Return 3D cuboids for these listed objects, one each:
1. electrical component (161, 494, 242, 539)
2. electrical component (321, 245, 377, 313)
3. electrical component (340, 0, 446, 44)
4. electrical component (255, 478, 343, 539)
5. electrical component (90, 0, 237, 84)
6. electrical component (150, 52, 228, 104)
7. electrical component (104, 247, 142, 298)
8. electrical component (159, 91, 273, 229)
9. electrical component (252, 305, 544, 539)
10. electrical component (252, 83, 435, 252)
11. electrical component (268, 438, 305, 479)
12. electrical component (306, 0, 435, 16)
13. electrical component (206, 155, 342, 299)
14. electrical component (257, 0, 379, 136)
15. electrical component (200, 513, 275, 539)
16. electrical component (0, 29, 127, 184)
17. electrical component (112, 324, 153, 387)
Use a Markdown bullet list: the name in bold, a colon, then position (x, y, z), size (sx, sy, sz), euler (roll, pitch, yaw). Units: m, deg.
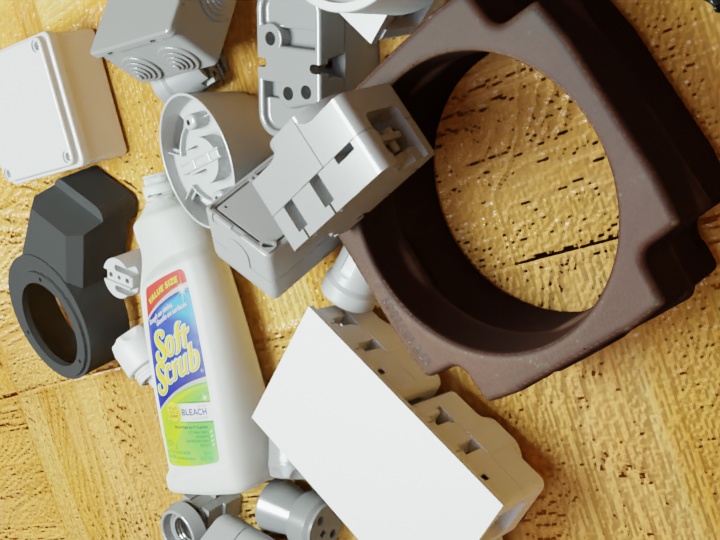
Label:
- **electrical component**: position (-0.134, 0.211, 0.909), size (0.048, 0.055, 0.066), euler (24, 119, 32)
- **electrical component**: position (0.000, 0.000, 0.734), size (0.040, 0.040, 0.046), euler (38, 120, 24)
- **electrical component**: position (0.030, -0.219, 0.617), size (0.089, 0.062, 0.150), euler (47, 129, 18)
- **electrical component**: position (-0.047, 0.190, 0.835), size (0.055, 0.045, 0.045), euler (16, 114, 36)
- **electrical component**: position (-0.132, -0.183, 0.751), size (0.100, 0.048, 0.099), euler (-4, 65, 41)
- **electrical component**: position (-0.125, -0.145, 0.790), size (0.046, 0.040, 0.040), euler (-21, 91, 37)
- **electrical component**: position (-0.181, 0.001, 0.882), size (0.040, 0.046, 0.040), euler (15, 114, 36)
- **electrical component**: position (-0.105, -0.081, 0.777), size (0.099, 0.064, 0.099), euler (15, 114, 36)
- **electrical component**: position (0.023, 0.119, 0.726), size (0.186, 0.060, 0.105), euler (44, 123, 27)
- **electrical component**: position (-0.013, -0.060, 0.601), size (0.089, 0.050, 0.055), euler (-40, 79, 41)
- **electrical component**: position (-0.048, 0.127, 0.817), size (0.043, 0.043, 0.062), euler (-4, 83, 41)
- **electrical component**: position (-0.002, -0.188, 0.569), size (0.108, 0.060, 0.108), euler (15, 114, 36)
- **electrical component**: position (-0.048, -0.036, 0.736), size (0.062, 0.096, 0.061), euler (36, 153, 25)
- **electrical component**: position (-0.027, -0.135, 0.695), size (0.054, 0.059, 0.095), euler (15, 114, 36)
- **electrical component**: position (-0.092, 0.241, 0.863), size (0.059, 0.053, 0.095), euler (22, 152, 34)
- **electrical component**: position (-0.258, -0.135, 0.894), size (0.109, 0.056, 0.108), euler (-7, 100, 41)
- **electrical component**: position (-0.177, 0.079, 0.908), size (0.062, 0.043, 0.043), euler (55, 131, 10)
